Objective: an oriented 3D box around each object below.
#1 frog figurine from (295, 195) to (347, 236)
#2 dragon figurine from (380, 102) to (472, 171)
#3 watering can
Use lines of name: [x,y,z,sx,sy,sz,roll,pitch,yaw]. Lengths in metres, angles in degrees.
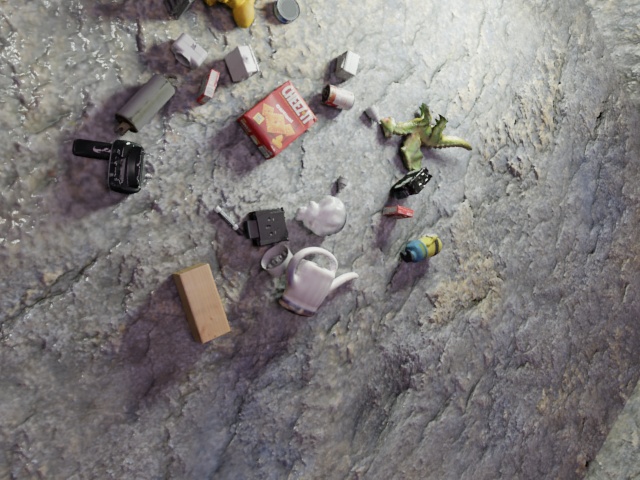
frog figurine: [0.005,-0.085,1.690,0.158,0.124,0.137,20,96,-39]
dragon figurine: [0.399,-0.368,1.967,0.407,0.123,0.243,31,89,-22]
watering can: [-0.005,0.148,1.656,0.343,0.105,0.225,31,88,-50]
